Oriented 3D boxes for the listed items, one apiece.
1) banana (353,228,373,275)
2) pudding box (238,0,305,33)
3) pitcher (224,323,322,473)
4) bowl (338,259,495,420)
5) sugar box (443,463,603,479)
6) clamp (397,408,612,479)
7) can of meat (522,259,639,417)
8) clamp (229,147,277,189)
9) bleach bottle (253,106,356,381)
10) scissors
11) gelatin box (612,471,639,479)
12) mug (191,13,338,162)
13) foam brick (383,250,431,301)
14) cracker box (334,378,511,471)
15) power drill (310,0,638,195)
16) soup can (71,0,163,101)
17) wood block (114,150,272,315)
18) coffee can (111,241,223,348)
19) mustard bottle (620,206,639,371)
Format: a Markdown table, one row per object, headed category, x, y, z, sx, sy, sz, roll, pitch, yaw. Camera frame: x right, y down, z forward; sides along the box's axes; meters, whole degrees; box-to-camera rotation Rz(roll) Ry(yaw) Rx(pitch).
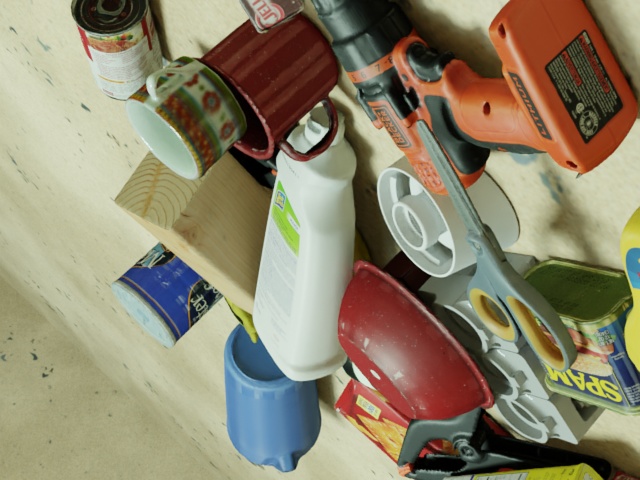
| category | x | y | z | sx | sy | sz | roll | pitch | yaw |
| --- | --- | --- | --- | --- | --- | --- | --- | --- | --- |
| banana | 0.024 | 0.025 | 1.012 | 0.070 | 0.037 | 0.198 | 33 | 157 | 30 |
| pudding box | -0.051 | -0.196 | 0.669 | 0.113 | 0.039 | 0.090 | 58 | -167 | -27 |
| pitcher | -0.067 | 0.186 | 1.399 | 0.149 | 0.145 | 0.243 | 27 | 152 | 15 |
| bowl | 0.065 | 0.093 | 0.864 | 0.162 | 0.055 | 0.162 | 46 | 168 | 12 |
| sugar box | 0.188 | 0.248 | 0.947 | 0.093 | 0.048 | 0.177 | 47 | 141 | -15 |
| clamp | 0.153 | 0.189 | 0.987 | 0.164 | 0.036 | 0.210 | 45 | 136 | -3 |
| can of meat | 0.187 | 0.065 | 0.736 | 0.102 | 0.057 | 0.084 | 14 | 141 | 56 |
| clamp | -0.076 | -0.083 | 1.004 | 0.172 | 0.039 | 0.120 | 31 | 166 | 38 |
| bleach bottle | -0.006 | 0.001 | 0.907 | 0.103 | 0.068 | 0.251 | 52 | 147 | 37 |
| scissors | 0.100 | 0.006 | 0.700 | 0.201 | 0.016 | 0.096 | 53 | 162 | -14 |
| gelatin box | 0.292 | 0.246 | 0.918 | 0.073 | 0.030 | 0.089 | 14 | 142 | 58 |
| mug | -0.033 | -0.112 | 0.792 | 0.117 | 0.081 | 0.093 | 48 | 160 | -4 |
| foam brick | 0.093 | 0.045 | 0.892 | 0.078 | 0.051 | 0.053 | 52 | 160 | -16 |
| cracker box | 0.119 | 0.211 | 1.133 | 0.214 | 0.072 | 0.164 | 42 | 160 | 8 |
| power drill | 0.081 | -0.104 | 0.624 | 0.184 | 0.057 | 0.188 | 53 | 161 | -22 |
| soup can | -0.183 | -0.183 | 0.975 | 0.068 | 0.068 | 0.102 | 39 | 160 | 19 |
| wood block | -0.086 | -0.006 | 1.019 | 0.090 | 0.090 | 0.206 | 24 | 165 | 42 |
| coffee can | -0.160 | 0.043 | 1.262 | 0.103 | 0.140 | 0.103 | 39 | 159 | 18 |
| mustard bottle | 0.216 | 0.022 | 0.593 | 0.096 | 0.058 | 0.191 | 29 | 154 | 36 |
